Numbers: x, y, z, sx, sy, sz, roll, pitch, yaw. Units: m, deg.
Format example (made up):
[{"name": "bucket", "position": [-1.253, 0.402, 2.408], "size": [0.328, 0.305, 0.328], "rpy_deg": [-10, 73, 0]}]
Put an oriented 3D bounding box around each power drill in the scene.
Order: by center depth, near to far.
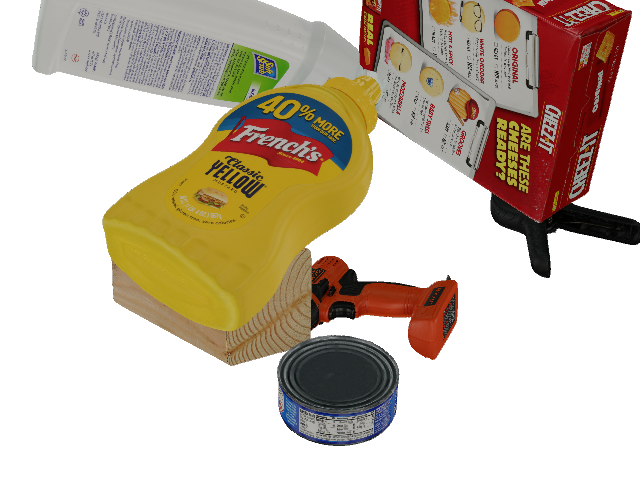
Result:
[{"name": "power drill", "position": [0.044, 0.078, 1.154], "size": [0.188, 0.057, 0.184], "rpy_deg": [9, 29, 21]}]

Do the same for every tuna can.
[{"name": "tuna can", "position": [0.012, 0.105, 0.754], "size": [0.086, 0.034, 0.086], "rpy_deg": [0, 31, 0]}]

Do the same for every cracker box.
[{"name": "cracker box", "position": [0.125, -0.140, 0.836], "size": [0.072, 0.164, 0.214], "rpy_deg": [-29, 49, -31]}]

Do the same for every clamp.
[{"name": "clamp", "position": [0.233, -0.025, 1.057], "size": [0.120, 0.039, 0.171], "rpy_deg": [-9, 34, -15]}]

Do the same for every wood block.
[{"name": "wood block", "position": [-0.105, 0.035, 0.985], "size": [0.090, 0.090, 0.206], "rpy_deg": [-12, 20, -36]}]

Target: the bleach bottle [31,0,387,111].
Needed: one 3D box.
[{"name": "bleach bottle", "position": [-0.076, -0.136, 0.779], "size": [0.250, 0.068, 0.103], "rpy_deg": [16, -36, -12]}]

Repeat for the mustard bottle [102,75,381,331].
[{"name": "mustard bottle", "position": [-0.026, -0.037, 0.609], "size": [0.096, 0.058, 0.191], "rpy_deg": [28, 54, 24]}]
